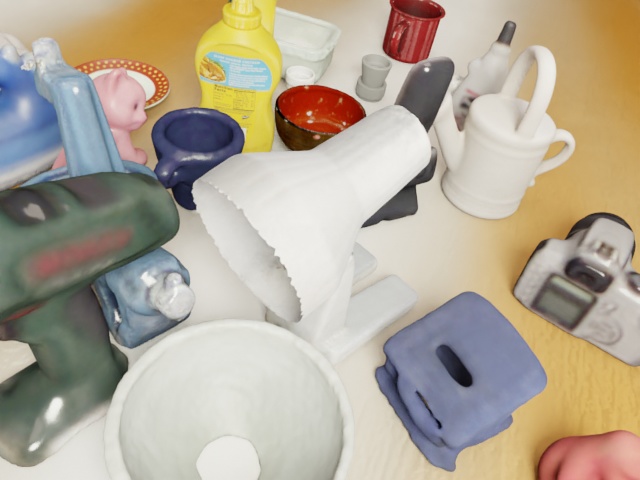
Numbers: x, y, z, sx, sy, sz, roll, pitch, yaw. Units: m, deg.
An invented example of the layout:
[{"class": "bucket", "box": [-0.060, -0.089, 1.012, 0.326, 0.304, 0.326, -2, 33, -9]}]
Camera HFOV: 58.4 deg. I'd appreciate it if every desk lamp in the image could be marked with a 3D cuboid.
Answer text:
[{"class": "desk lamp", "box": [0.004, 0.002, 0.464, 0.204, 0.213, 0.117, -29, 57, -35]}]

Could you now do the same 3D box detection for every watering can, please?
[{"class": "watering can", "box": [0.207, -0.125, 0.653, 0.173, 0.194, 0.100, -8, 47, -20]}]

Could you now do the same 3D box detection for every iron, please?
[{"class": "iron", "box": [-0.352, -0.130, 0.567, 0.259, 0.141, 0.118, -29, 58, -35]}]

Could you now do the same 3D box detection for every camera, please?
[{"class": "camera", "box": [0.296, 0.029, 0.585, 0.143, 0.101, 0.137, 32, 47, 19]}]

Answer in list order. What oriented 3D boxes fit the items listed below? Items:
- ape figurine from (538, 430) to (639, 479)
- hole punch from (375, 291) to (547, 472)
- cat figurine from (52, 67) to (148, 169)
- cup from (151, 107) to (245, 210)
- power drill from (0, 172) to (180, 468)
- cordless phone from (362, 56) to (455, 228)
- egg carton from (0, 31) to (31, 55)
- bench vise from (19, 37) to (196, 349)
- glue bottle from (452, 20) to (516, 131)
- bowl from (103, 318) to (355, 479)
[{"class": "ape figurine", "box": [0.209, 0.174, 0.424, 0.078, 0.092, 0.076, -5, 47, -18]}, {"class": "hole punch", "box": [0.111, 0.111, 0.466, 0.101, 0.091, 0.108, -16, 51, -26]}, {"class": "cat figurine", "box": [-0.229, -0.127, 0.609, 0.067, 0.118, 0.128, 23, 45, 10]}, {"class": "cup", "box": [-0.131, -0.068, 0.589, 0.091, 0.095, 0.118, 21, 45, 9]}, {"class": "power drill", "box": [-0.191, 0.055, 0.369, 0.075, 0.208, 0.230, 34, 48, 21]}, {"class": "cordless phone", "box": [0.064, -0.109, 0.610, 0.148, 0.185, 0.094, -20, 53, -29]}, {"class": "egg carton", "box": [-0.403, -0.191, 0.668, 0.151, 0.069, 0.107, -30, 58, -35]}, {"class": "bench vise", "box": [-0.162, -0.035, 0.458, 0.207, 0.220, 0.122, 26, 46, 14]}, {"class": "glue bottle", "box": [0.216, -0.203, 0.749, 0.078, 0.173, 0.037, 33, 47, 20]}, {"class": "bowl", "box": [-0.062, 0.142, 0.406, 0.167, 0.075, 0.167, 7, 44, -6]}]
